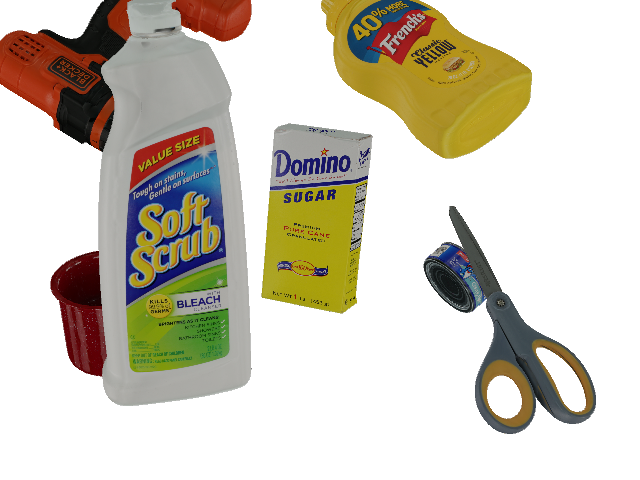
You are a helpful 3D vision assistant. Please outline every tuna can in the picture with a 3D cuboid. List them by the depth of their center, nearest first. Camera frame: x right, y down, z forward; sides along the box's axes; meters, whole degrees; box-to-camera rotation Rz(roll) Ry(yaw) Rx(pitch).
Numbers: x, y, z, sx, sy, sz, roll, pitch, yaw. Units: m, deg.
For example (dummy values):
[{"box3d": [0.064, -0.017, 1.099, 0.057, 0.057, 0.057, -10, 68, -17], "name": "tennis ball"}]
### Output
[{"box3d": [0.165, 0.046, 1.291, 0.033, 0.086, 0.086, -39, 14, -19], "name": "tuna can"}]

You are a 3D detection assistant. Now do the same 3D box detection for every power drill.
[{"box3d": [-0.133, -0.143, 0.837, 0.184, 0.187, 0.057, 32, -35, 6], "name": "power drill"}]

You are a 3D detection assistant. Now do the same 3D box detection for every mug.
[{"box3d": [-0.182, 0.072, 0.943, 0.093, 0.081, 0.117, -20, 37, -29], "name": "mug"}]

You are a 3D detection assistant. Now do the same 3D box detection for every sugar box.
[{"box3d": [-0.005, -0.023, 1.062, 0.093, 0.176, 0.048, 9, 16, 20], "name": "sugar box"}]

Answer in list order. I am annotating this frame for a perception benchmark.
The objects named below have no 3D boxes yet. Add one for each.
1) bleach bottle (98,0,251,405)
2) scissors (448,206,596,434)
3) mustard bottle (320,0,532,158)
[{"box3d": [-0.100, -0.024, 0.672, 0.102, 0.251, 0.068, -7, 21, -9], "name": "bleach bottle"}, {"box3d": [0.126, 0.065, 0.817, 0.096, 0.202, 0.016, -29, -26, -19], "name": "scissors"}, {"box3d": [0.067, -0.145, 0.841, 0.096, 0.058, 0.192, -36, 56, -19], "name": "mustard bottle"}]
